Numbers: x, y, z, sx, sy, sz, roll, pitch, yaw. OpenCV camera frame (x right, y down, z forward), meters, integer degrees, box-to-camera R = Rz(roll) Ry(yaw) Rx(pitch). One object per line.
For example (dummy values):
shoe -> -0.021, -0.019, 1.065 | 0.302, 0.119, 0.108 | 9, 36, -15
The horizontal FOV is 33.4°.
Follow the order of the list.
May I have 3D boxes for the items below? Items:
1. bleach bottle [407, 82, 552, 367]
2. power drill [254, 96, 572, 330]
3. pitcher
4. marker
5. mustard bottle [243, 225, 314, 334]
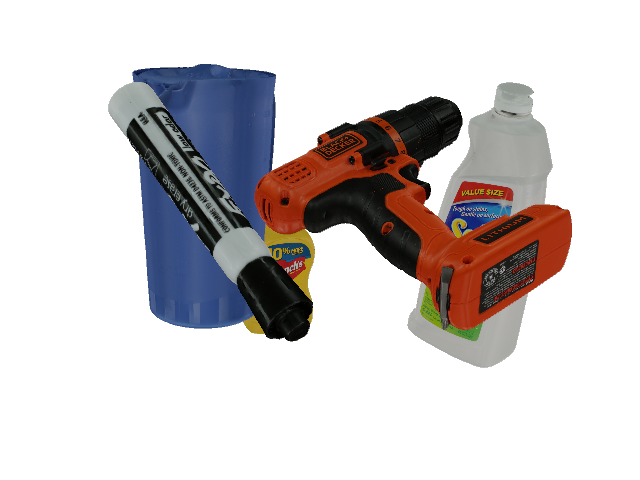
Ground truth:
bleach bottle -> 0.141, -0.017, 0.927 | 0.103, 0.251, 0.067 | 27, 36, 34
power drill -> 0.076, -0.028, 0.730 | 0.184, 0.057, 0.188 | -30, 44, -28
pitcher -> -0.105, -0.047, 1.027 | 0.149, 0.243, 0.145 | -2, 15, -15
marker -> -0.039, -0.012, 0.375 | 0.020, 0.020, 0.121 | 0, 43, -49
mustard bottle -> -0.056, 0.031, 1.450 | 0.096, 0.192, 0.058 | -5, 25, -18
